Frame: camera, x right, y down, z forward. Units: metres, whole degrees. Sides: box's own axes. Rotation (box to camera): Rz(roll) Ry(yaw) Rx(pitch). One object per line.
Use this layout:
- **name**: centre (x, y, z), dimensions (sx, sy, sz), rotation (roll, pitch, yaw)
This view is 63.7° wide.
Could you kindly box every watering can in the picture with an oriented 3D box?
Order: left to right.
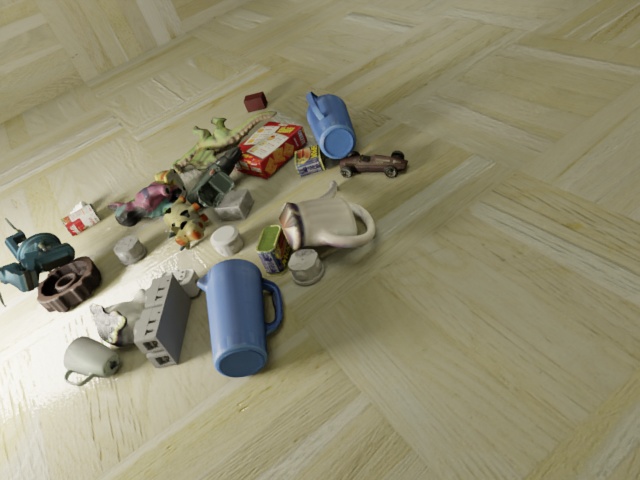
- **watering can**: centre (0.004, -0.066, 1.307), dimensions (0.225, 0.102, 0.354), rotation (-6, 29, -15)

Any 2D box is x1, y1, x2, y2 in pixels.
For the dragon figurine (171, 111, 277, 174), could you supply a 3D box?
- **dragon figurine**: centre (-0.341, -0.310, 1.731), dimensions (0.407, 0.120, 0.249), rotation (-16, 41, 26)

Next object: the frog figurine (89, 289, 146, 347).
- **frog figurine**: centre (-0.454, 0.185, 1.250), dimensions (0.137, 0.122, 0.160), rotation (-7, 4, 30)
